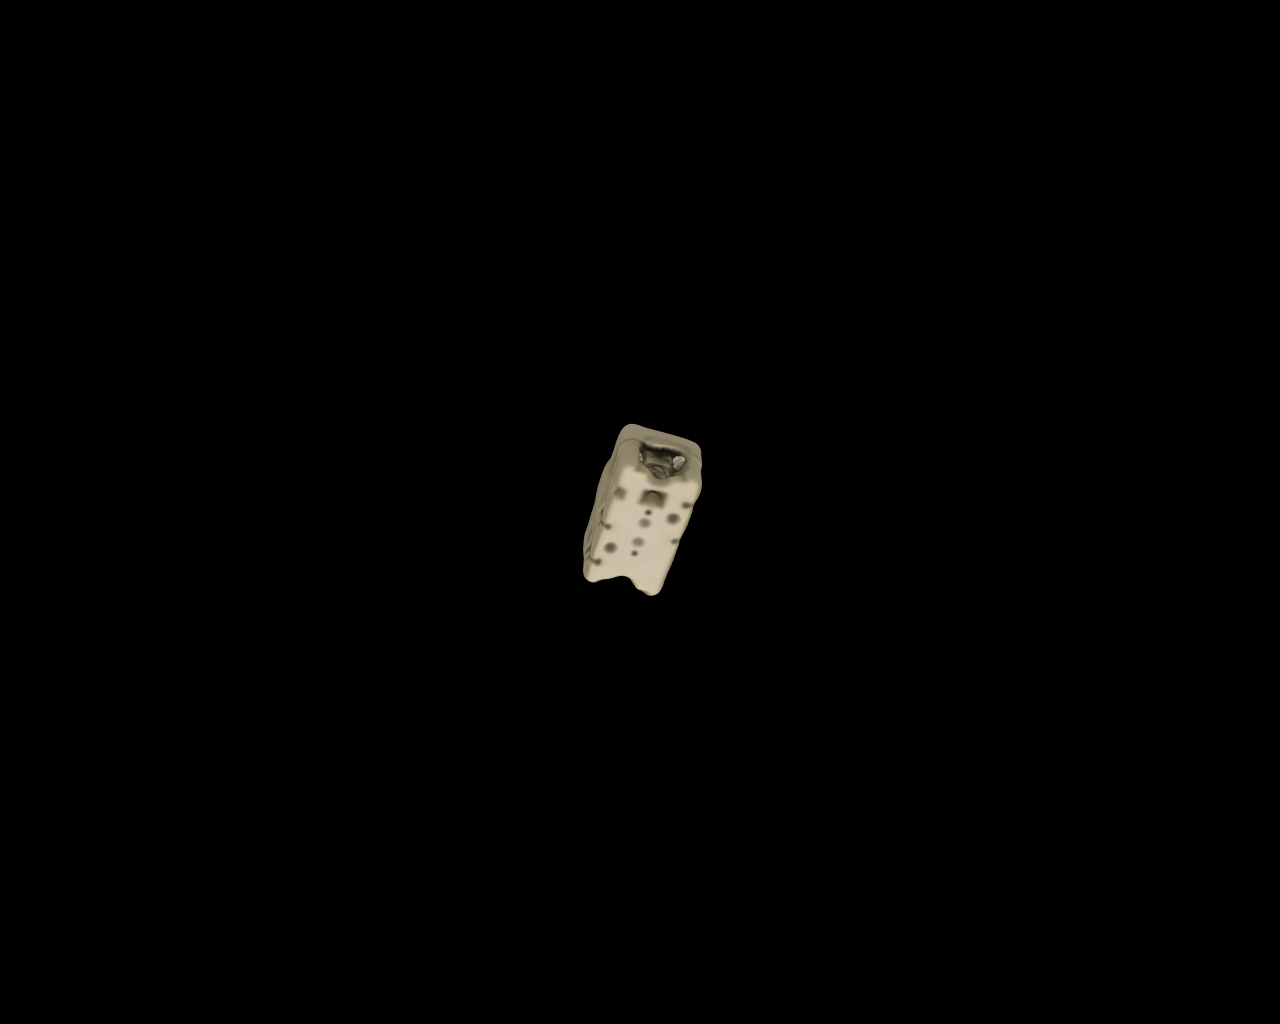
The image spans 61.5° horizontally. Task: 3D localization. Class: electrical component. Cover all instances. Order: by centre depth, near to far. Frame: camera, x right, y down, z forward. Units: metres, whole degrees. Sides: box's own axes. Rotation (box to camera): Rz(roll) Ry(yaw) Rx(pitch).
[{"bbox_3d":[0.001,-0.003,0.650,0.050,0.089,0.056,15,32,-9],"label":"electrical component"}]
